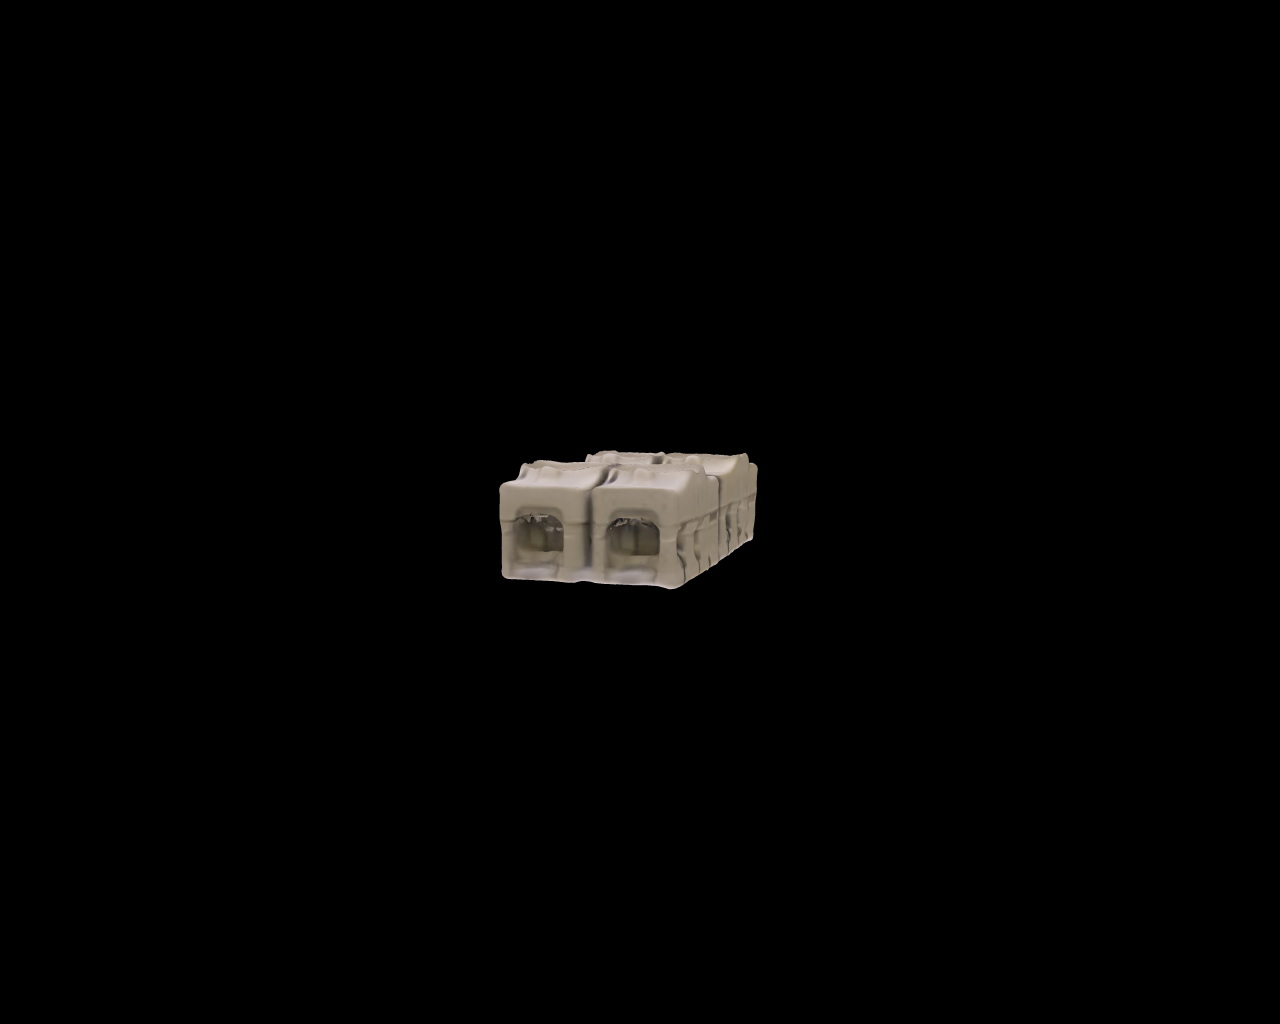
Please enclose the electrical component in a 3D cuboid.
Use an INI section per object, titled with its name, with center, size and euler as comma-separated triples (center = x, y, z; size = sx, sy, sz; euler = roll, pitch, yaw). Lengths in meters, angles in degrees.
[electrical component]
center = 0.001, -0.003, 0.650
size = 0.105, 0.060, 0.186
euler = 3, 8, 19
